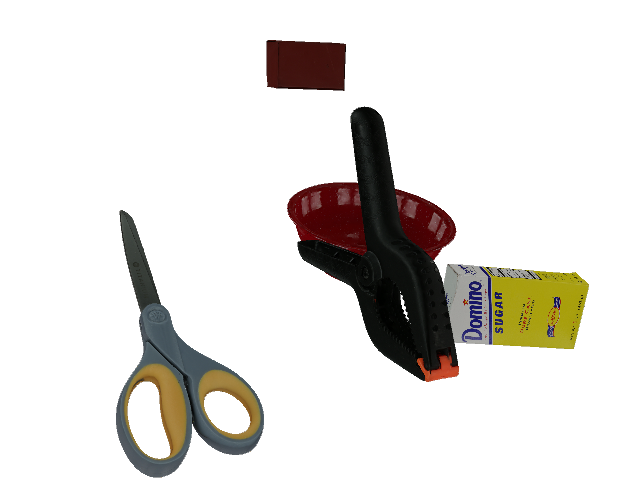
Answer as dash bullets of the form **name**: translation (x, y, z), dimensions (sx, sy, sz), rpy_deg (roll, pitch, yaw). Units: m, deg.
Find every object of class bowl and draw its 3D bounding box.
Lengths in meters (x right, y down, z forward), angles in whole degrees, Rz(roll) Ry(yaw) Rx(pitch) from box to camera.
- **bowl**: translation (0.046, 0.000, 1.019), dimensions (0.162, 0.055, 0.162), rpy_deg (6, 25, -3)

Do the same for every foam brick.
- **foam brick**: translation (-0.016, -0.190, 1.161), dimensions (0.078, 0.051, 0.053), rpy_deg (0, 11, -16)

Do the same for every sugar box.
- **sugar box**: translation (0.238, 0.083, 1.328), dimensions (0.176, 0.093, 0.048), rpy_deg (3, 19, -15)

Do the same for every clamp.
- **clamp**: translation (0.049, 0.013, 0.810), dimensions (0.036, 0.165, 0.210), rpy_deg (-7, 44, -28)

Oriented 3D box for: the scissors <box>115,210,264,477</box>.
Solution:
- **scissors**: translation (-0.084, 0.059, 0.667), dimensions (0.096, 0.202, 0.016), rpy_deg (10, -46, -15)
